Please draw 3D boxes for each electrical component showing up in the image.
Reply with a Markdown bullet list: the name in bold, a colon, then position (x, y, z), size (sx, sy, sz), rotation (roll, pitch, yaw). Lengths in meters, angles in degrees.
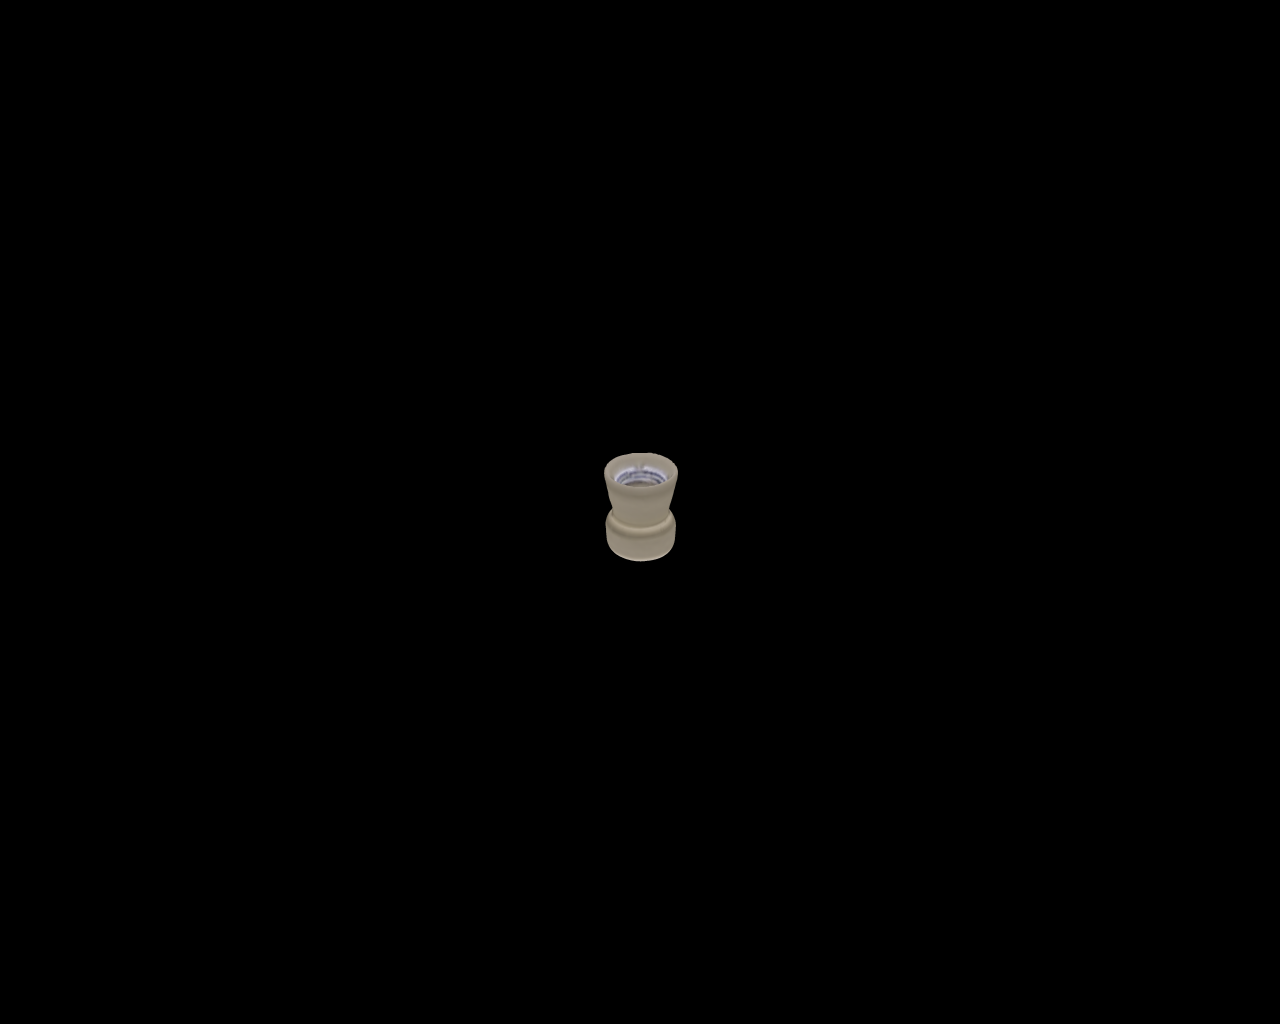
- **electrical component**: position (0.001, -0.003, 0.650), size (0.045, 0.055, 0.045), rotation (0, 32, 0)
